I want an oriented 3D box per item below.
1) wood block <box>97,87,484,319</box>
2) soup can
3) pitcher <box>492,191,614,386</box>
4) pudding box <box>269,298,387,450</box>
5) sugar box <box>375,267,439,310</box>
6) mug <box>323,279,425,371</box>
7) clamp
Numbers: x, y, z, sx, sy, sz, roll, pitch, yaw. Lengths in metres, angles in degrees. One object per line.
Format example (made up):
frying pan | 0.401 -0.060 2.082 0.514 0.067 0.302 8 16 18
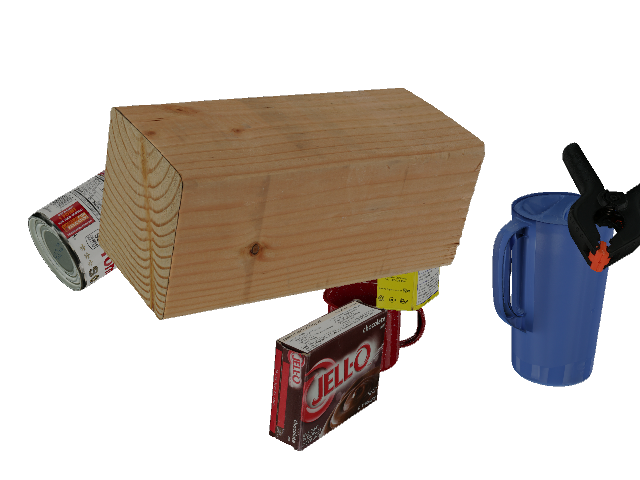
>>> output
wood block | -0.015 -0.029 0.634 0.205 0.091 0.090 -9 35 -34
soup can | -0.158 -0.017 0.799 0.102 0.068 0.069 -36 19 -28
pitcher | 0.303 0.066 1.403 0.149 0.243 0.145 5 21 13
pudding box | 0.007 0.108 0.880 0.039 0.090 0.113 21 28 30
sugar box | 0.089 -0.026 1.036 0.048 0.176 0.093 3 9 21
mug | 0.061 0.097 1.211 0.117 0.081 0.093 -4 23 -8
clamp | 0.292 -0.040 1.110 0.120 0.039 0.171 18 45 21
